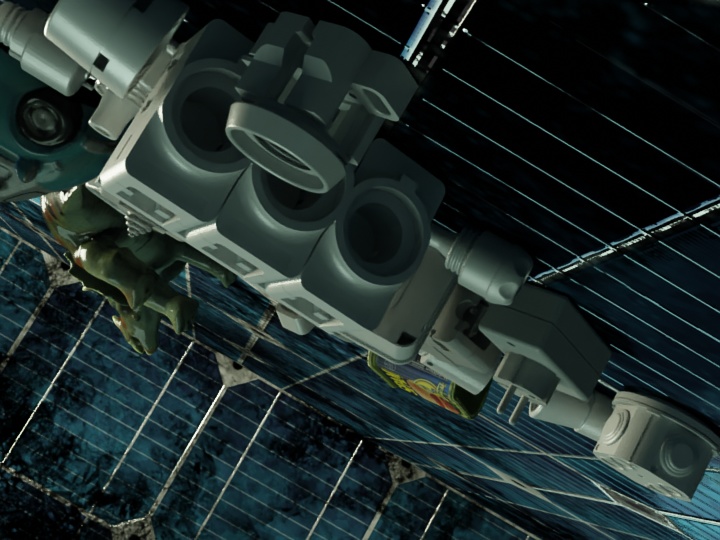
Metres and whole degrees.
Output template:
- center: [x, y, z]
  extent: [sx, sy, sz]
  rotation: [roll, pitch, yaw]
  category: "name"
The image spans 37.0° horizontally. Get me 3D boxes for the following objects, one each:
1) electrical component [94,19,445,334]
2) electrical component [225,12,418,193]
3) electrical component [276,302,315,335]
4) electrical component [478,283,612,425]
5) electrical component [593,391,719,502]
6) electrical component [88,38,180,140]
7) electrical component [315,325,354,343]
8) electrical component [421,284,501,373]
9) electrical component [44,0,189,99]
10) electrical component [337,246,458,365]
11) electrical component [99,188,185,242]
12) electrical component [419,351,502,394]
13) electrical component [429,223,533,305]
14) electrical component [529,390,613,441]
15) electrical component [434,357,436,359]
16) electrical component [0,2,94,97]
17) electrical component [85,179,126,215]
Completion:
- center: [-0.041, -0.043, 0.543]
  extent: [0.150, 0.089, 0.062]
  rotation: [34, 162, -21]
  category: "electrical component"
- center: [-0.023, -0.071, 0.470]
  extent: [0.078, 0.057, 0.058]
  rotation: [23, 167, 33]
  category: "electrical component"
- center: [-0.032, -0.001, 0.778]
  extent: [0.058, 0.078, 0.057]
  rotation: [22, 145, 35]
  category: "electrical component"
- center: [0.108, 0.060, 0.668]
  extent: [0.047, 0.075, 0.083]
  rotation: [20, 166, 41]
  category: "electrical component"
- center: [0.209, 0.123, 0.757]
  extent: [0.080, 0.051, 0.080]
  rotation: [29, 169, 6]
  category: "electrical component"
- center: [-0.123, -0.100, 0.583]
  extent: [0.048, 0.062, 0.048]
  rotation: [29, 169, 6]
  category: "electrical component"
- center: [-0.012, 0.031, 0.908]
  extent: [0.055, 0.055, 0.047]
  rotation: [23, 170, 33]
  category: "electrical component"
- center: [0.057, 0.030, 0.734]
  extent: [0.089, 0.050, 0.056]
  rotation: [18, 164, 47]
  category: "electrical component"
- center: [-0.117, -0.118, 0.514]
  extent: [0.047, 0.055, 0.055]
  rotation: [36, 168, -12]
  category: "electrical component"
- center: [0.000, 0.000, 0.675]
  extent: [0.113, 0.078, 0.057]
  rotation: [28, 166, 7]
  category: "electrical component"
- center: [-0.113, -0.061, 0.643]
  extent: [0.062, 0.096, 0.061]
  rotation: [31, 171, -11]
  category: "electrical component"
- center: [0.068, 0.061, 0.859]
  extent: [0.081, 0.043, 0.043]
  rotation: [31, 169, -6]
  category: "electrical component"
- center: [0.063, -0.007, 0.595]
  extent: [0.061, 0.035, 0.035]
  rotation: [29, 169, 12]
  category: "electrical component"
- center: [0.166, 0.104, 0.812]
  extent: [0.065, 0.044, 0.044]
  rotation: [25, 169, -1]
  category: "electrical component"
- center: [0.043, 0.031, 0.804]
  extent: [0.065, 0.044, 0.044]
  rotation: [32, 170, 13]
  category: "electrical component"
- center: [-0.194, -0.138, 0.651]
  extent: [0.078, 0.040, 0.040]
  rotation: [31, 169, -6]
  category: "electrical component"
- center: [-0.155, -0.069, 0.812]
  extent: [0.095, 0.059, 0.054]
  rotation: [19, 164, 45]
  category: "electrical component"
